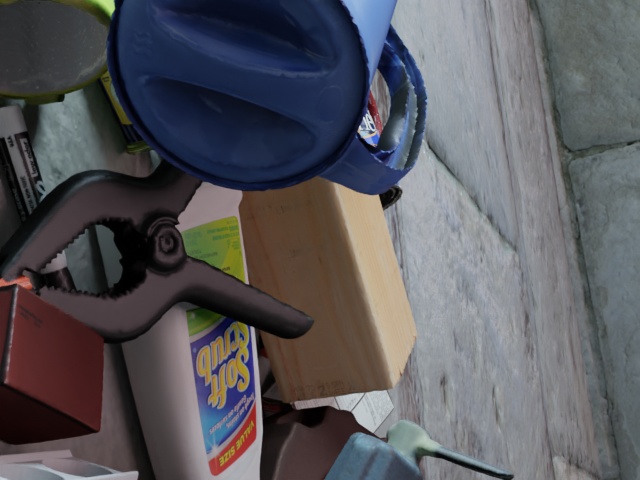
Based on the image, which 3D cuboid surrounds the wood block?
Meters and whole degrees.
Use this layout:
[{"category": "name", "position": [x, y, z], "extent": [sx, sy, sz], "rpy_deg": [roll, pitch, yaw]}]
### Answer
[{"category": "wood block", "position": [-0.004, 0.001, 0.763], "extent": [0.090, 0.090, 0.206], "rpy_deg": [-52, 129, -64]}]

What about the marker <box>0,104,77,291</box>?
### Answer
[{"category": "marker", "position": [-0.156, -0.014, 0.587], "extent": [0.020, 0.020, 0.121], "rpy_deg": [-40, 116, -68]}]

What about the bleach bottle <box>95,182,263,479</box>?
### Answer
[{"category": "bleach bottle", "position": [-0.075, 0.091, 0.681], "extent": [0.102, 0.068, 0.251], "rpy_deg": [-16, 96, -58]}]

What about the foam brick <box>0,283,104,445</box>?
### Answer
[{"category": "foam brick", "position": [-0.148, 0.062, 0.520], "extent": [0.078, 0.051, 0.053], "rpy_deg": [48, 34, -54]}]

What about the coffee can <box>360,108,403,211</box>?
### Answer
[{"category": "coffee can", "position": [-0.006, -0.083, 0.866], "extent": [0.102, 0.103, 0.140], "rpy_deg": [13, 53, -68]}]

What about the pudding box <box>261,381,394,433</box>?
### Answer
[{"category": "pudding box", "position": [0.008, 0.133, 0.871], "extent": [0.113, 0.039, 0.090], "rpy_deg": [-44, 121, -43]}]

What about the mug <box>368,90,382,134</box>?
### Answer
[{"category": "mug", "position": [0.006, -0.089, 0.976], "extent": [0.093, 0.082, 0.117], "rpy_deg": [43, 39, -58]}]

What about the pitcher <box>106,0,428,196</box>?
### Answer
[{"category": "pitcher", "position": [-0.008, -0.134, 0.610], "extent": [0.242, 0.145, 0.149], "rpy_deg": [-67, 155, -55]}]

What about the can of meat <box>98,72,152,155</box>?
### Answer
[{"category": "can of meat", "position": [-0.095, -0.112, 0.690], "extent": [0.057, 0.102, 0.084], "rpy_deg": [-64, 136, -58]}]

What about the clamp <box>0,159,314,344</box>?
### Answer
[{"category": "clamp", "position": [-0.089, 0.010, 0.602], "extent": [0.209, 0.036, 0.164], "rpy_deg": [-28, 104, -41]}]

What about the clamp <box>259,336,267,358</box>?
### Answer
[{"category": "clamp", "position": [-0.018, 0.034, 0.900], "extent": [0.120, 0.039, 0.171], "rpy_deg": [40, 42, -37]}]
